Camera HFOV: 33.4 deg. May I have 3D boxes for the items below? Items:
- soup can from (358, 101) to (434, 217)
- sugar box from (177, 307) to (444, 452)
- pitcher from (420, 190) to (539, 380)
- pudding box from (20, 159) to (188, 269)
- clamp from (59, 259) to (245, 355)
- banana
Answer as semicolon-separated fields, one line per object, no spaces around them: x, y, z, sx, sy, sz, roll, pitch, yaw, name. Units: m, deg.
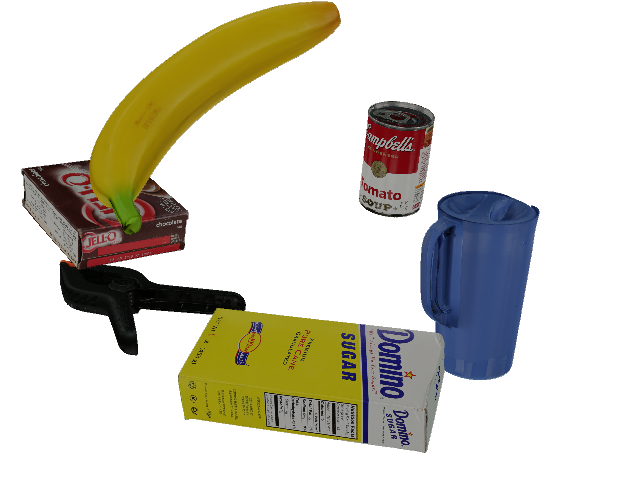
0.077;-0.084;1.098;0.068;0.102;0.068;4;30;-3;soup can
-0.004;0.096;0.764;0.176;0.048;0.093;3;30;13;sugar box
0.208;0.064;1.442;0.149;0.243;0.145;5;21;6;pitcher
-0.168;-0.024;0.823;0.089;0.039;0.114;-11;31;-35;pudding box
-0.206;0.063;1.109;0.210;0.036;0.164;15;20;28;clamp
-0.067;-0.078;0.594;0.070;0.197;0.037;27;-31;20;banana
